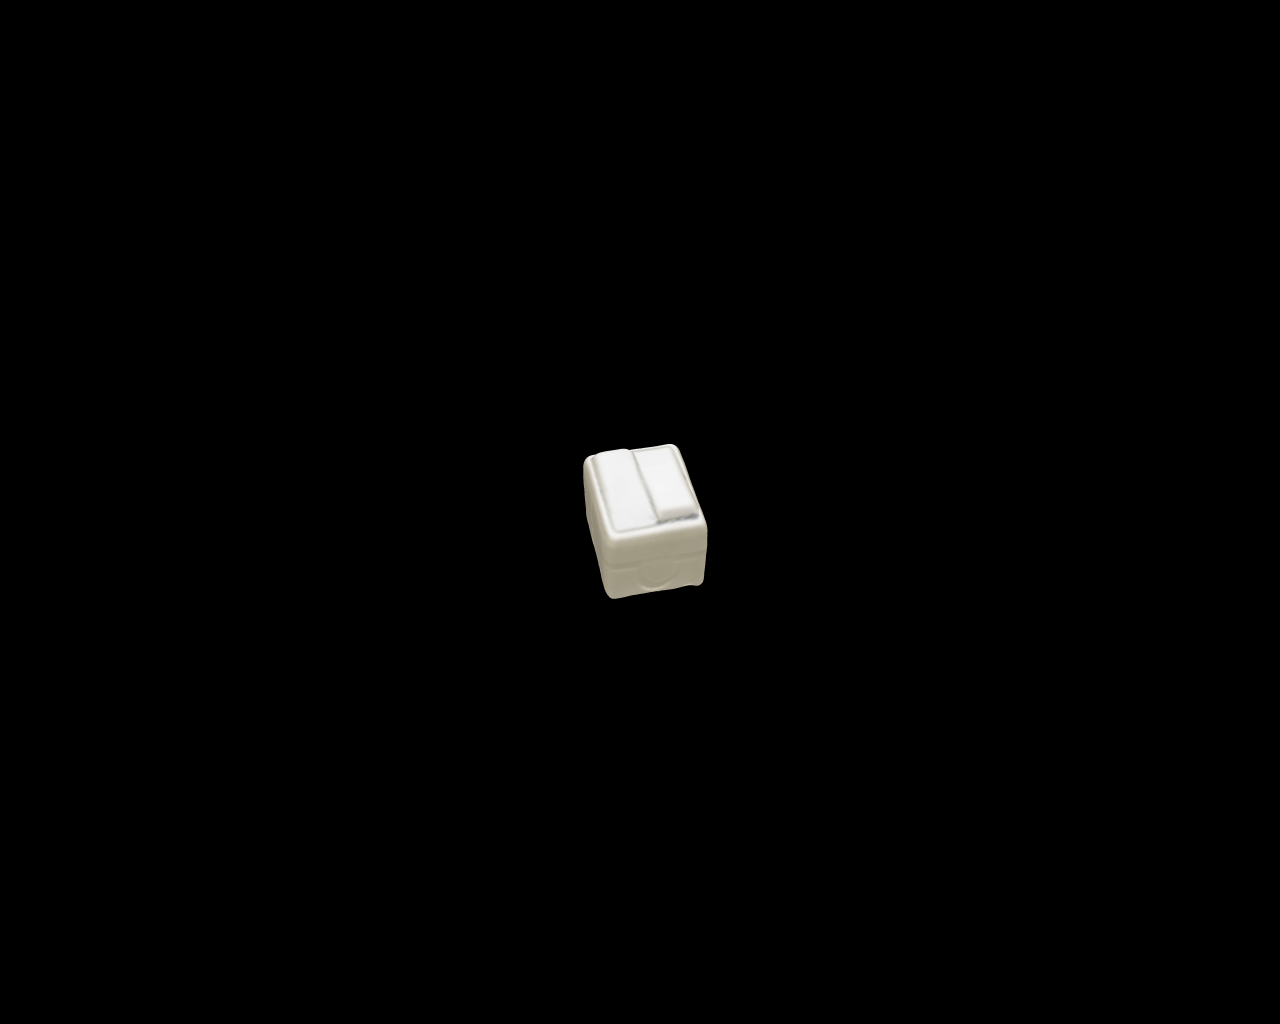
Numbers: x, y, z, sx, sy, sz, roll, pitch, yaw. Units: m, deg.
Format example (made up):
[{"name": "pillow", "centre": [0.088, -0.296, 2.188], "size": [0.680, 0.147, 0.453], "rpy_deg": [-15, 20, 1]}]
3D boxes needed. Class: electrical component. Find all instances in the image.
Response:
[{"name": "electrical component", "centre": [0.001, -0.003, 0.650], "size": [0.062, 0.061, 0.096], "rpy_deg": [-8, 44, -8]}]
